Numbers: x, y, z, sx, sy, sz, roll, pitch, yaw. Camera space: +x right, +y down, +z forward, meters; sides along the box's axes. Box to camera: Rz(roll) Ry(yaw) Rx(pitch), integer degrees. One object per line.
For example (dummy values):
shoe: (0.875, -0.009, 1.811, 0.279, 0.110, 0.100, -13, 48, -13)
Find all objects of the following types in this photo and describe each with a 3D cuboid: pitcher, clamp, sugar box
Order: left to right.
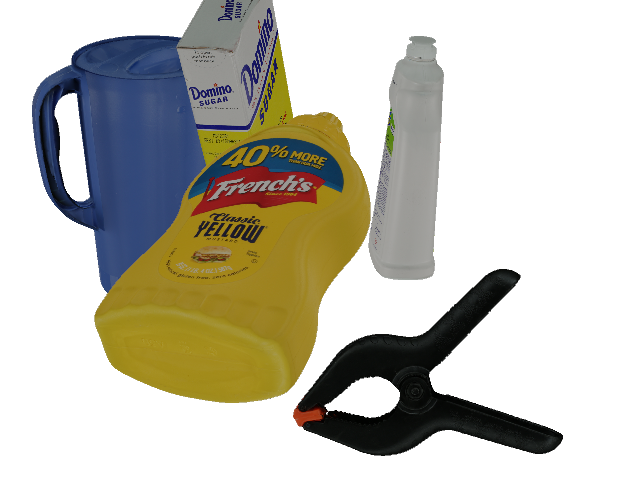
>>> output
pitcher: (-0.170, -0.062, 1.004, 0.149, 0.243, 0.144, 9, 27, 12)
sugar box: (-0.052, -0.087, 0.758, 0.048, 0.176, 0.093, 5, 44, 13)
clamp: (0.071, 0.103, 0.695, 0.171, 0.120, 0.039, -24, -8, 9)

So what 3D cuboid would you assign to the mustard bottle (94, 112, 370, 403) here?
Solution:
mustard bottle: (-0.027, -0.006, 0.534, 0.096, 0.058, 0.191, 4, 40, 22)

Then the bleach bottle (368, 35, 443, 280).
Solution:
bleach bottle: (0.097, -0.090, 1.142, 0.068, 0.251, 0.102, 1, 26, -8)
